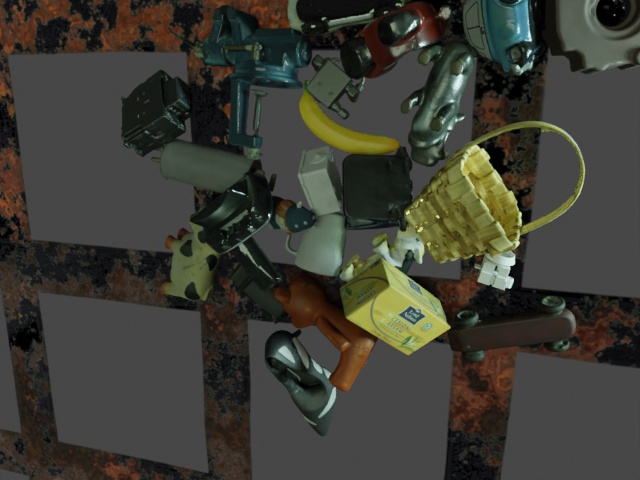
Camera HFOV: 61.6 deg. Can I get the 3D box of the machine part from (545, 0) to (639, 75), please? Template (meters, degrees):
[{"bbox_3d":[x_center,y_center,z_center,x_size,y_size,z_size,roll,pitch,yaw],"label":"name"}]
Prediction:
[{"bbox_3d":[0.402,-0.317,0.739,0.179,0.056,0.179,2,103,8],"label":"machine part"}]

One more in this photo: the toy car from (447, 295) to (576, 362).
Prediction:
[{"bbox_3d":[0.317,0.148,0.897,0.202,0.053,0.089,-12,111,15],"label":"toy car"}]

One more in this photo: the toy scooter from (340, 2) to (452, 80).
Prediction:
[{"bbox_3d":[0.118,-0.301,0.796,0.135,0.184,0.075,-30,99,-21],"label":"toy scooter"}]

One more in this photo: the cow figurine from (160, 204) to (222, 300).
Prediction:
[{"bbox_3d":[-0.220,0.025,1.005,0.127,0.085,0.194,18,112,9],"label":"cow figurine"}]

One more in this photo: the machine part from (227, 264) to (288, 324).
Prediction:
[{"bbox_3d":[-0.107,0.091,1.015,0.084,0.039,0.139,-44,88,16],"label":"machine part"}]

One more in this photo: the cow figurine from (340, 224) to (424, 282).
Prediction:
[{"bbox_3d":[0.124,0.037,0.916,0.167,0.068,0.098,-39,97,25],"label":"cow figurine"}]

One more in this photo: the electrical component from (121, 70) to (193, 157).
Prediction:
[{"bbox_3d":[-0.287,-0.228,0.946,0.134,0.058,0.115,-26,61,21],"label":"electrical component"}]

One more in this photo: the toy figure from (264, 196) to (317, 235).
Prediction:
[{"bbox_3d":[-0.061,-0.041,0.916,0.064,0.155,0.057,28,86,-34],"label":"toy figure"}]

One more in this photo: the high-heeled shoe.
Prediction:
[{"bbox_3d":[-0.036,0.275,0.983,0.086,0.145,0.248,-14,98,20],"label":"high-heeled shoe"}]

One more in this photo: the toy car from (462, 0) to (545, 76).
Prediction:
[{"bbox_3d":[0.261,-0.320,0.775,0.103,0.109,0.161,5,119,38],"label":"toy car"}]

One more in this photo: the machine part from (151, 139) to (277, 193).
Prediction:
[{"bbox_3d":[-0.194,-0.126,0.962,0.243,0.079,0.079,16,108,11],"label":"machine part"}]

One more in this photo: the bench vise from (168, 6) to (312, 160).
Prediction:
[{"bbox_3d":[-0.123,-0.255,0.886,0.224,0.129,0.240,8,100,14],"label":"bench vise"}]

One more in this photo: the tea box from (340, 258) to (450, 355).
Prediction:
[{"bbox_3d":[0.125,0.114,0.892,0.169,0.068,0.098,34,118,-32],"label":"tea box"}]

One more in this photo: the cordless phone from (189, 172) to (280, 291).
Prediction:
[{"bbox_3d":[-0.110,-0.005,0.891,0.146,0.089,0.184,-31,99,33],"label":"cordless phone"}]

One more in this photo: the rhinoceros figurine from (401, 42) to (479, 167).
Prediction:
[{"bbox_3d":[0.178,-0.203,0.817,0.073,0.112,0.190,26,121,24],"label":"rhinoceros figurine"}]

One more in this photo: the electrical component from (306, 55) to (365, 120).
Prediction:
[{"bbox_3d":[0.024,-0.255,0.878,0.102,0.045,0.078,36,103,7],"label":"electrical component"}]

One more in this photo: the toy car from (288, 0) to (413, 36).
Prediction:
[{"bbox_3d":[0.046,-0.370,0.841,0.202,0.056,0.073,-4,96,16],"label":"toy car"}]

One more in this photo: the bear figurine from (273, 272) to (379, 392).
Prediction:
[{"bbox_3d":[0.004,0.153,0.956,0.196,0.120,0.131,26,113,10],"label":"bear figurine"}]

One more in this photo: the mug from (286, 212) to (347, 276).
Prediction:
[{"bbox_3d":[-0.002,-0.003,0.943,0.110,0.081,0.107,20,99,21],"label":"mug"}]

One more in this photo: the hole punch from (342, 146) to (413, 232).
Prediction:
[{"bbox_3d":[0.090,-0.075,0.880,0.116,0.092,0.142,2,75,-3],"label":"hole punch"}]
